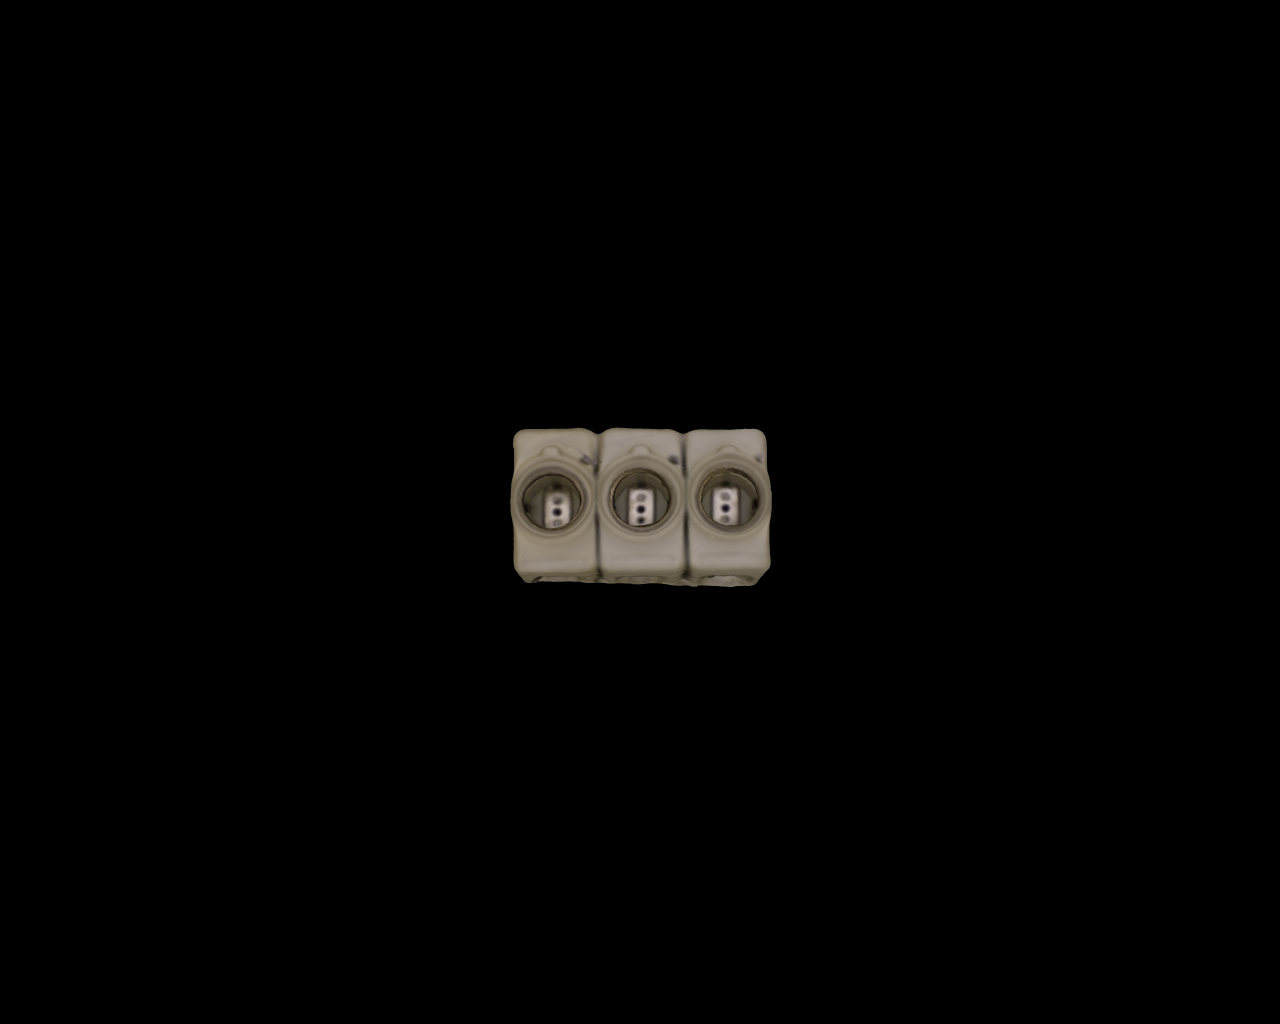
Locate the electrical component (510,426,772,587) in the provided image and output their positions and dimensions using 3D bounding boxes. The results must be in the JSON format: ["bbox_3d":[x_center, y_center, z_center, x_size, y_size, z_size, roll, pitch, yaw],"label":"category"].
[{"bbox_3d":[0.001,-0.003,0.650,0.150,0.089,0.061,0,-13,0],"label":"electrical component"}]
